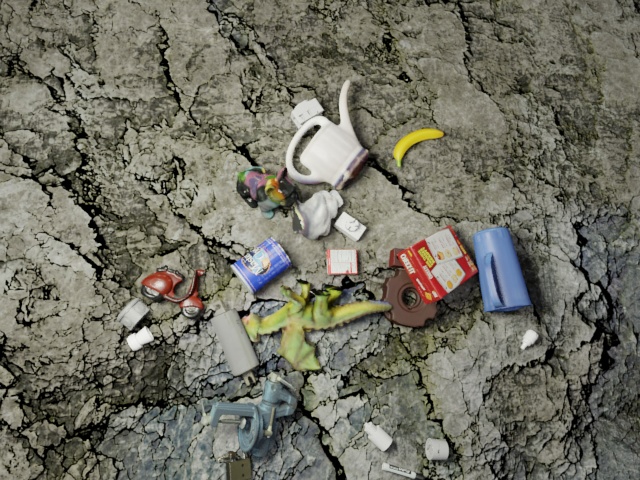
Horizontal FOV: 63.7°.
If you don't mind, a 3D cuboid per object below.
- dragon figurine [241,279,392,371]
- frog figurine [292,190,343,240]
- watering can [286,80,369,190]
[{"bbox_3d":[-0.017,0.248,1.444,0.410,0.122,0.242,13,94,-2],"label":"dragon figurine"},{"bbox_3d":[0.005,-0.076,1.501,0.160,0.124,0.135,-17,114,-20],"label":"frog figurine"},{"bbox_3d":[0.052,-0.299,1.552,0.224,0.103,0.349,37,85,1],"label":"watering can"}]
